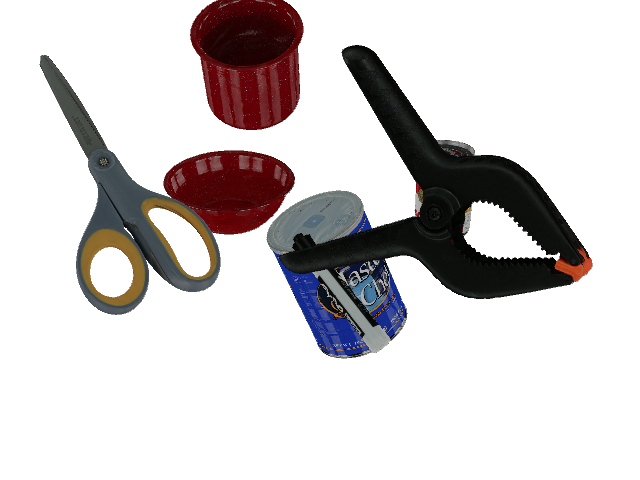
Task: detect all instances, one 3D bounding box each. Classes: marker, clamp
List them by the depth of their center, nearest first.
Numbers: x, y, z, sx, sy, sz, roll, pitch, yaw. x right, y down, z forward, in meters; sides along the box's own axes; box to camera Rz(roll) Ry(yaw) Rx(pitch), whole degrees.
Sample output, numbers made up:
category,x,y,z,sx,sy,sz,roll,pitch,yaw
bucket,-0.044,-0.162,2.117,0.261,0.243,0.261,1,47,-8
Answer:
category,x,y,z,sx,sy,sz,roll,pitch,yaw
clamp,0.078,-0.030,0.699,0.210,0.165,0.036,17,17,23
marker,0.015,0.042,0.894,0.020,0.121,0.020,-34,-18,-13

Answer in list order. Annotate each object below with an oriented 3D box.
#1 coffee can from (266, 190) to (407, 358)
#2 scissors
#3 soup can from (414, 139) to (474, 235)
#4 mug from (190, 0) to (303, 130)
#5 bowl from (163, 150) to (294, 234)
category,x,y,z,sx,sy,sz,roll,pitch,yaw
coffee can,0.018,0.035,1.093,0.103,0.140,0.103,-18,30,11
scissors,-0.148,-0.031,0.679,0.096,0.202,0.016,-41,-16,-23
soup can,0.146,-0.060,1.269,0.068,0.102,0.068,0,27,0
mug,-0.060,-0.158,0.912,0.093,0.117,0.081,-2,-37,1
bowl,-0.113,-0.053,1.325,0.162,0.055,0.162,0,31,0
